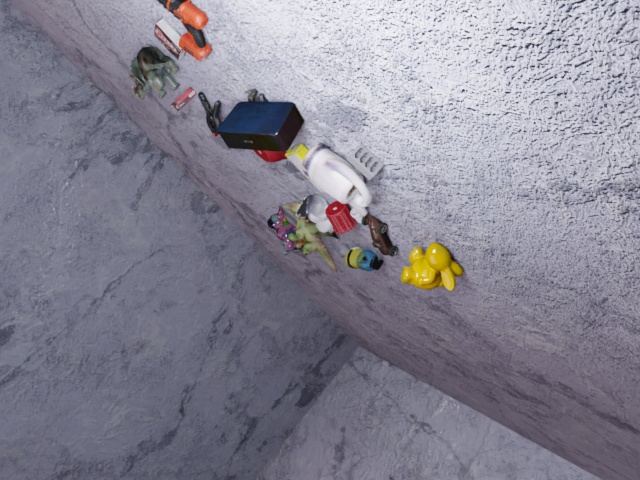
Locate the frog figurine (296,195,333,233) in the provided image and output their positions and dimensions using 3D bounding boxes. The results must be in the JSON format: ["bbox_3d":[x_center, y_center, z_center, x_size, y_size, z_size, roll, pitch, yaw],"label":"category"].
[{"bbox_3d":[0.006,-0.095,1.892,0.158,0.124,0.136,20,-20,-22],"label":"frog figurine"}]

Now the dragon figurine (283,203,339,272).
[{"bbox_3d":[-0.011,-0.015,2.175,0.407,0.124,0.241,44,-22,-15],"label":"dragon figurine"}]

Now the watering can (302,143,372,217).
[{"bbox_3d":[0.058,-0.165,1.508,0.226,0.104,0.344,39,-6,12],"label":"watering can"}]
